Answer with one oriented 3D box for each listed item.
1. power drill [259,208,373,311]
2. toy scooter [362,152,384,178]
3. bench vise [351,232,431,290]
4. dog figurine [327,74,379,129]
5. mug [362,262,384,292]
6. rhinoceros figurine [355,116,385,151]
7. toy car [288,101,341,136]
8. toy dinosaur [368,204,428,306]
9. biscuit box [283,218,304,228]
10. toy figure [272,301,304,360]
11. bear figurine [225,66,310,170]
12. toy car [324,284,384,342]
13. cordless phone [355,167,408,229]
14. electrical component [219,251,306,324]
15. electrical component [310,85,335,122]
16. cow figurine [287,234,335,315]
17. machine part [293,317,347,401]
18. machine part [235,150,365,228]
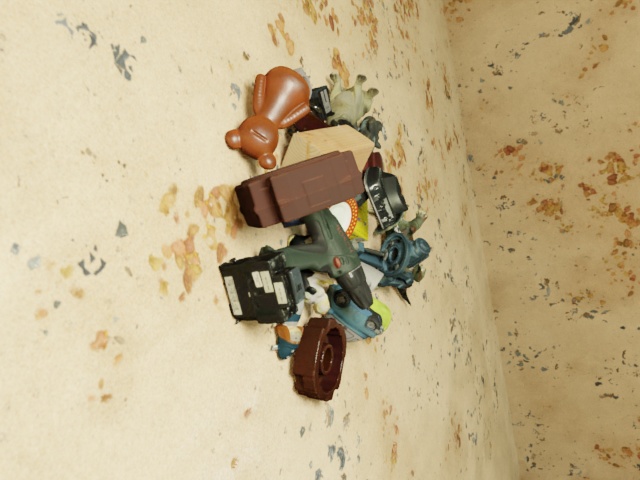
[{"bbox_3d":[-0.005,0.056,1.030,0.207,0.086,0.232,-20,88,-33],"label":"power drill"},{"bbox_3d":[0.112,-0.185,1.368,0.183,0.075,0.135,29,61,-37],"label":"toy scooter"},{"bbox_3d":[0.165,0.052,1.425,0.240,0.223,0.129,16,60,-29],"label":"bench vise"},{"bbox_3d":[0.071,-0.314,1.403,0.172,0.121,0.190,21,79,-56],"label":"dog figurine"},{"bbox_3d":[0.086,0.088,1.285,0.080,0.107,0.109,-58,171,8],"label":"mug"},{"bbox_3d":[0.136,-0.289,1.527,0.112,0.073,0.190,62,34,-33],"label":"rhinoceros figurine"},{"bbox_3d":[-0.010,-0.250,1.217,0.089,0.053,0.202,-53,157,11],"label":"toy car"},{"bbox_3d":[0.237,0.038,1.605,0.192,0.131,0.404,-22,108,-50],"label":"toy dinosaur"},{"bbox_3d":[-0.021,-0.091,1.179,0.203,0.063,0.059,-45,122,-58],"label":"biscuit box"},{"bbox_3d":[-0.061,0.155,1.047,0.064,0.058,0.154,5,78,-23],"label":"toy figure"},{"bbox_3d":[-0.097,-0.229,1.034,0.196,0.120,0.132,-64,-170,-9],"label":"bear figurine"},{"bbox_3d":[0.064,0.177,1.224,0.162,0.103,0.109,41,6,7],"label":"toy car"},{"bbox_3d":[0.110,-0.072,1.282,0.184,0.089,0.146,-40,128,-19],"label":"cordless phone"},{"bbox_3d":[-0.093,0.082,0.914,0.058,0.134,0.114,-37,119,-59],"label":"electrical component"},{"bbox_3d":[-0.011,-0.343,1.283,0.075,0.048,0.119,-46,125,-58],"label":"electrical component"},{"bbox_3d":[-0.023,0.071,1.117,0.098,0.068,0.167,4,76,-21],"label":"cow figurine"},{"bbox_3d":[0.001,0.246,1.120,0.179,0.056,0.179,2,90,-68],"label":"machine part"},{"bbox_3d":[-0.040,-0.092,0.953,0.087,0.201,0.201,71,-16,-8],"label":"machine part"}]
